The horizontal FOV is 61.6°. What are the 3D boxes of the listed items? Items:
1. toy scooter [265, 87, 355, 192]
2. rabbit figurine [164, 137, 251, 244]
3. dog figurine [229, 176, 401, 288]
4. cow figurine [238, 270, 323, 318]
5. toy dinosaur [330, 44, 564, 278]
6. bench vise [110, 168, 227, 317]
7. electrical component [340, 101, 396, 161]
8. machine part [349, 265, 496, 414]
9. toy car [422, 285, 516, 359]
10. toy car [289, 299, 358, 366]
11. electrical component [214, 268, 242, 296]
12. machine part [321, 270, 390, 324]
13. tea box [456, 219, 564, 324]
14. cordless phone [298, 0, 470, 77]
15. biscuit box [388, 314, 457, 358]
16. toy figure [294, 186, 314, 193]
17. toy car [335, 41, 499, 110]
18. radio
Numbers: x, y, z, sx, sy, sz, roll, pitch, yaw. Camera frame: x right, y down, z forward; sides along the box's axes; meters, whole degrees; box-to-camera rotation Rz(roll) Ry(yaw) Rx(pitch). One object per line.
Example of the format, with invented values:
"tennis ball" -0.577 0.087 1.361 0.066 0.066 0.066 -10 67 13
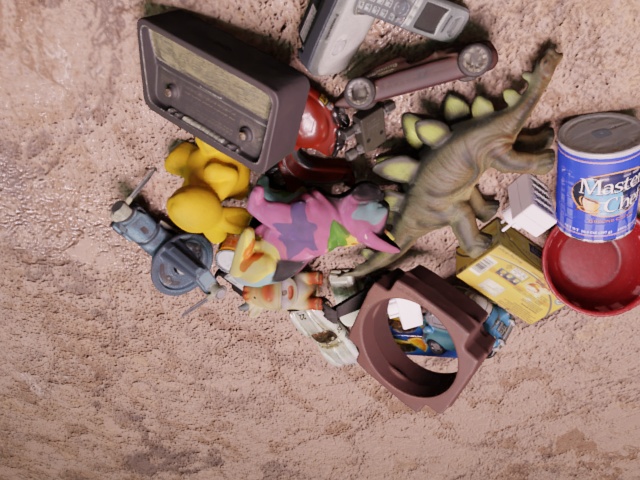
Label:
"toy scooter" -0.004 -0.133 0.774 0.135 0.075 0.183 16 134 0
"rabbit figurine" -0.173 -0.066 0.808 0.122 0.173 0.162 -17 121 21
"dog figurine" -0.002 -0.002 0.755 0.219 0.108 0.191 16 101 -1
"cow figurine" -0.062 0.085 0.906 0.127 0.085 0.195 -3 175 6
"toy dinosaur" 0.170 -0.072 0.774 0.198 0.105 0.471 30 124 -1
"bench vise" -0.244 0.023 0.903 0.241 0.129 0.223 31 153 38
"electrical component" 0.069 -0.152 0.742 0.021 0.094 0.063 39 157 39
"machine part" 0.159 0.157 0.863 0.202 0.087 0.200 38 128 24
"toy car" 0.236 0.130 0.903 0.162 0.109 0.102 1 132 52
"toy car" 0.018 0.186 1.060 0.073 0.056 0.201 -22 122 29
"electrical component" -0.127 0.069 0.997 0.119 0.048 0.075 34 130 -16
"machine part" 0.066 0.104 0.943 0.039 0.139 0.084 49 146 29
"tea box" 0.314 0.053 0.866 0.169 0.068 0.098 32 131 -17
"cordless phone" 0.077 -0.256 0.655 0.184 0.089 0.146 11 134 -22
"biscuit box" 0.202 0.178 1.007 0.203 0.059 0.062 1 130 12
"toy figure" -0.040 -0.013 0.878 0.082 0.089 0.180 34 127 -25
"toy car" 0.115 -0.202 0.663 0.202 0.089 0.053 -12 103 13
"radio" -0.131 -0.192 0.700 0.230 0.073 0.131 33 136 18
